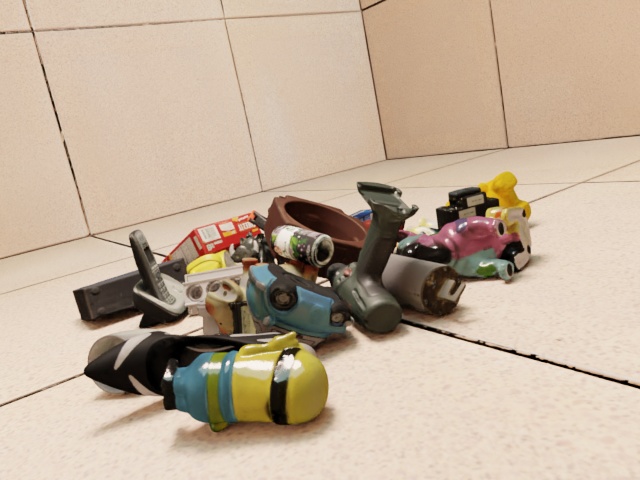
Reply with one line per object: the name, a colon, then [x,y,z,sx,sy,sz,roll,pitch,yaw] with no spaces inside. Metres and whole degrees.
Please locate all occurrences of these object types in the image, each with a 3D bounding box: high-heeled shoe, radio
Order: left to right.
radio: [-0.398,0.104,1.155,0.229,0.073,0.131,-20,5,-30]
high-heeled shoe: [-0.146,0.153,0.648,0.249,0.086,0.145,-5,-1,-27]

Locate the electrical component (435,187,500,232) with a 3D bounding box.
electrical component: [0.290,-0.033,1.041,0.115,0.134,0.058,-13,12,-20]

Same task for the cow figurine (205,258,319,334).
cow figurine: [-0.097,0.095,0.876,0.195,0.127,0.086,-1,8,-39]

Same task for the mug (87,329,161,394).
mug: [-0.253,0.160,0.766,0.110,0.080,0.107,-14,1,14]

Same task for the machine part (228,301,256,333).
machine part: [-0.065,0.121,0.810,0.139,0.084,0.039,-6,-17,-17]

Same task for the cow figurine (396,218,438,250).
cow figurine: [0.223,0.006,1.094,0.098,0.068,0.167,6,21,32]

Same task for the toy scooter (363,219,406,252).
toy scooter: [0.130,-0.021,1.131,0.075,0.135,0.184,18,10,-9]

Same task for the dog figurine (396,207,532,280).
dog figurine: [0.242,0.010,0.958,0.219,0.108,0.191,-5,13,40]

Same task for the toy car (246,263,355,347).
toy car: [-0.040,0.103,0.757,0.161,0.103,0.109,24,8,-19]

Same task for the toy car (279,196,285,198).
toy car: [-0.021,-0.026,1.221,0.053,0.202,0.089,-49,20,7]

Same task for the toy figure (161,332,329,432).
toy figure: [-0.080,0.161,0.583,0.180,0.082,0.089,-4,43,0]

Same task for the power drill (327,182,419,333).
power drill: [0.069,0.018,0.821,0.086,0.207,0.232,12,20,-20]

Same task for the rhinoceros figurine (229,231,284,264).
rhinoceros figurine: [-0.136,0.033,1.192,0.073,0.112,0.190,-6,4,15]

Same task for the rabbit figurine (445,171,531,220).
rabbit figurine: [0.351,-0.062,1.192,0.173,0.121,0.162,-40,21,-28]

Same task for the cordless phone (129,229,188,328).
cordless phone: [-0.321,0.063,1.039,0.089,0.184,0.147,-15,11,3]

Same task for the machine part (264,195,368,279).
machine part: [-0.002,-0.003,1.060,0.201,0.087,0.202,13,23,-21]

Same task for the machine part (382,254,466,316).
machine part: [0.140,0.066,0.847,0.079,0.079,0.243,-16,13,-24]

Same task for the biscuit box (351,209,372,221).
biscuit box: [0.089,-0.031,1.409,0.063,0.059,0.202,-3,14,35]
